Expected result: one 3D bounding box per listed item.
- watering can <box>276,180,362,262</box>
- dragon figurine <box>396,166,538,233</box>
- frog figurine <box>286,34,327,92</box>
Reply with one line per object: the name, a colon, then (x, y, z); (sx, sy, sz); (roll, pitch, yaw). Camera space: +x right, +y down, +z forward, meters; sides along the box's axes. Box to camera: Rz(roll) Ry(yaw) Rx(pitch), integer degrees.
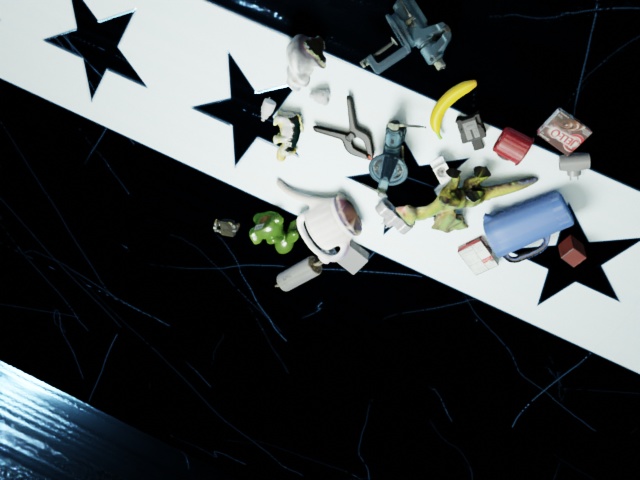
watering can: (0.005, -0.088, 1.750); (0.222, 0.106, 0.346); (-26, 99, 28)
dragon figurine: (0.442, -0.106, 1.590); (0.410, 0.125, 0.237); (-2, 149, -7)
frog figurine: (-0.064, -0.517, 1.513); (0.157, 0.123, 0.139); (-31, 74, 40)
